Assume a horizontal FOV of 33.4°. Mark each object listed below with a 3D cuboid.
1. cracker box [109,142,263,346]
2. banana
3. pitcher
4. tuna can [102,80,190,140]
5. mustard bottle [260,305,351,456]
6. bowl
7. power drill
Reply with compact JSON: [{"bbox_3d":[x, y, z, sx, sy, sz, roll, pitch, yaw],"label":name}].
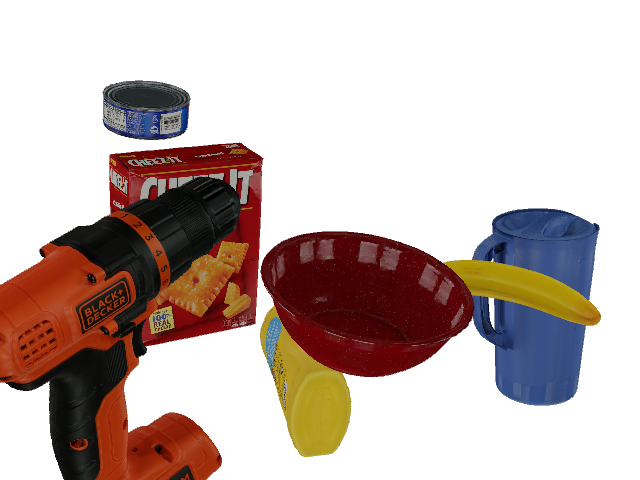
[{"bbox_3d":[-0.153,0.005,1.219,0.163,0.214,0.072,-8,24,-29],"label":"cracker box"},{"bbox_3d":[0.190,0.052,1.106,0.198,0.037,0.069,8,40,12],"label":"banana"},{"bbox_3d":[0.277,0.088,1.385,0.149,0.243,0.144,5,19,16],"label":"pitcher"},{"bbox_3d":[-0.173,-0.130,1.059,0.086,0.034,0.086,6,25,-3],"label":"tuna can"},{"bbox_3d":[-0.021,0.115,1.033,0.058,0.096,0.192,-5,28,-13],"label":"mustard bottle"},{"bbox_3d":[0.032,0.054,0.805,0.162,0.055,0.162,8,28,-4],"label":"bowl"},{"bbox_3d":[-0.108,0.071,0.622,0.057,0.188,0.184,21,41,38],"label":"power drill"}]
